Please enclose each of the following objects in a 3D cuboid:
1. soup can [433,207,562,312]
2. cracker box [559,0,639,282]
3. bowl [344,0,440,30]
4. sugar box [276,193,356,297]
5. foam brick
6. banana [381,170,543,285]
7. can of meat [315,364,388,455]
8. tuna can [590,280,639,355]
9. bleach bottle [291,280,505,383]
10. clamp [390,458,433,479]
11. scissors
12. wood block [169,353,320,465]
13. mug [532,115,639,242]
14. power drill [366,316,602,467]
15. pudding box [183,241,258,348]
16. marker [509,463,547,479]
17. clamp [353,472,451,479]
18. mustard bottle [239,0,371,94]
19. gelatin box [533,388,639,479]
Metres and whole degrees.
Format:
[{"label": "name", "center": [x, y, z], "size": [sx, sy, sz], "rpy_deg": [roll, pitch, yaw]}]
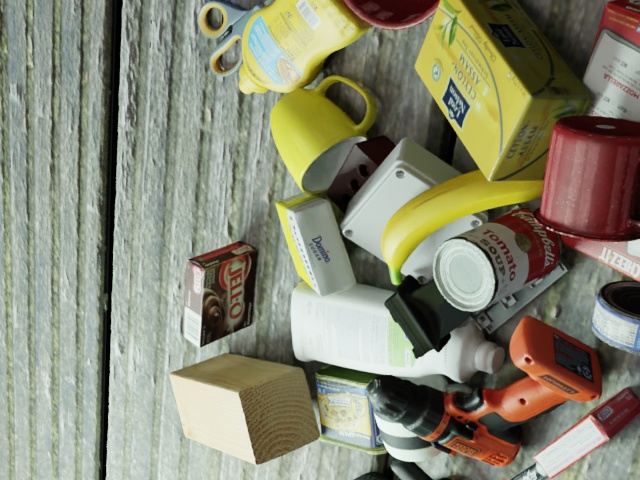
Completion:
[{"label": "soup can", "center": [0.155, 0.016, 0.932], "size": [0.069, 0.102, 0.068], "rpy_deg": [19, 118, 40]}, {"label": "cracker box", "center": [0.291, -0.074, 0.886], "size": [0.164, 0.071, 0.214], "rpy_deg": [31, 126, 34]}, {"label": "bowl", "center": [0.083, -0.284, 1.013], "size": [0.162, 0.055, 0.162], "rpy_deg": [17, 117, 38]}, {"label": "sugar box", "center": [-0.008, 0.001, 1.143], "size": [0.176, 0.048, 0.093], "rpy_deg": [-137, 28, -82]}, {"label": "foam brick", "center": [0.052, -0.063, 1.127], "size": [0.053, 0.051, 0.078], "rpy_deg": [47, 132, 20]}, {"label": "banana", "center": [0.126, -0.027, 0.996], "size": [0.198, 0.069, 0.037], "rpy_deg": [-31, 42, 28]}, {"label": "can of meat", "center": [0.043, 0.191, 1.228], "size": [0.102, 0.057, 0.084], "rpy_deg": [5, 107, 42]}, {"label": "tuna can", "center": [0.283, 0.068, 0.935], "size": [0.086, 0.085, 0.034], "rpy_deg": [23, 119, 36]}, {"label": "bleach bottle", "center": [0.083, 0.108, 1.157], "size": [0.251, 0.067, 0.102], "rpy_deg": [12, 115, 37]}, {"label": "clamp", "center": [0.162, 0.339, 1.161], "size": [0.210, 0.036, 0.165], "rpy_deg": [17, 116, 25]}, {"label": "scissors", "center": [-0.080, -0.266, 1.201], "size": [0.096, 0.016, 0.202], "rpy_deg": [56, 134, 12]}, {"label": "wood block", "center": [-0.096, 0.201, 1.302], "size": [0.206, 0.090, 0.091], "rpy_deg": [-1, 105, 61]}, {"label": "mug", "center": [0.227, -0.048, 0.838], "size": [0.117, 0.093, 0.081], "rpy_deg": [30, 122, 52]}, {"label": "power drill", "center": [0.163, 0.146, 1.038], "size": [0.188, 0.184, 0.057], "rpy_deg": [-41, 33, 41]}, {"label": "pudding box", "center": [-0.123, 0.066, 1.314], "size": [0.039, 0.089, 0.113], "rpy_deg": [29, 124, 34]}, {"label": "marker", "center": [0.219, 0.245, 1.109], "size": [0.020, 0.020, 0.121], "rpy_deg": [54, 134, 14]}, {"label": "clamp", "center": [0.092, 0.307, 1.239], "size": [0.172, 0.039, 0.120], "rpy_deg": [18, 110, 31]}, {"label": "mustard bottle", "center": [-0.031, -0.214, 1.144], "size": [0.096, 0.058, 0.192], "rpy_deg": [54, 134, 1]}, {"label": "gelatin box", "center": [0.255, 0.183, 1.013], "size": [0.030, 0.073, 0.089], "rpy_deg": [53, 133, 15]}]
